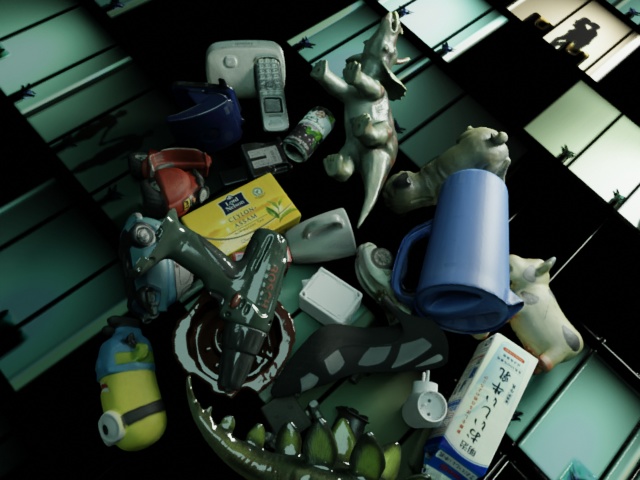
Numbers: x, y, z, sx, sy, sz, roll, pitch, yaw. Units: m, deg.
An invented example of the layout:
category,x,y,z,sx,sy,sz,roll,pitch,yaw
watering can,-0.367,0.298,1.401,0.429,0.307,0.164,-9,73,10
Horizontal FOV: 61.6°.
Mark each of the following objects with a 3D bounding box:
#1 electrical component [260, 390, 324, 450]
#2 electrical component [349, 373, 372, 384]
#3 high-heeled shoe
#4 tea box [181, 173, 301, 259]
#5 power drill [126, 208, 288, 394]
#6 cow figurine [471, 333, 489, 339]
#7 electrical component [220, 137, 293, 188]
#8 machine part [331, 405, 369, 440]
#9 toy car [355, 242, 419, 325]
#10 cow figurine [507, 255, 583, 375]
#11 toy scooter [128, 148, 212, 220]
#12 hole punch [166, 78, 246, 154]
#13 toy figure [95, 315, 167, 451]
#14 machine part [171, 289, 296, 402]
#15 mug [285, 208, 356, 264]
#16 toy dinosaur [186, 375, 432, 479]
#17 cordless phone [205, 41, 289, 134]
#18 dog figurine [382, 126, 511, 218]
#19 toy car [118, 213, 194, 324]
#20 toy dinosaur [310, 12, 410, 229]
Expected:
category,x,y,z,sx,sy,sz,roll,pitch,yaw
electrical component,-0.042,0.256,0.770,0.102,0.045,0.078,-23,72,-19
electrical component,0.066,0.176,0.840,0.063,0.021,0.094,40,65,11
high-heeled shoe,0.061,0.184,0.778,0.249,0.086,0.145,-38,108,9
tea box,-0.128,-0.025,0.877,0.170,0.068,0.098,-32,75,-21
power drill,-0.153,0.066,0.738,0.207,0.086,0.232,28,71,-10
cow figurine,0.233,0.080,0.888,0.098,0.068,0.167,4,61,-1
electrical component,-0.115,-0.130,0.941,0.119,0.047,0.075,-13,67,-17
machine part,0.030,0.307,0.760,0.084,0.039,0.139,14,72,7
toy car,0.116,0.093,0.858,0.056,0.073,0.202,-26,72,-21
cow figurine,0.357,0.109,0.888,0.127,0.085,0.195,-22,68,-13
toy scooter,-0.232,-0.101,0.880,0.135,0.075,0.184,-11,41,-24
hole punch,-0.195,-0.203,0.919,0.116,0.142,0.092,3,62,7
toy figure,-0.262,0.196,0.743,0.089,0.082,0.180,-7,64,-10
machine part,-0.127,0.150,0.801,0.179,0.056,0.179,4,64,-9
mug,-0.002,-0.003,0.872,0.107,0.109,0.081,-18,74,-3
toy dinosaur,0.015,0.333,0.687,0.471,0.105,0.198,26,77,-5
cordless phone,-0.131,-0.270,0.987,0.147,0.088,0.184,-6,70,-13
dog figurine,0.213,-0.117,0.927,0.190,0.172,0.121,-17,58,-24
toy car,-0.241,0.039,0.811,0.103,0.109,0.161,-7,74,-32
toy dinosaur,0.090,-0.203,0.969,0.192,0.131,0.404,9,76,-47
